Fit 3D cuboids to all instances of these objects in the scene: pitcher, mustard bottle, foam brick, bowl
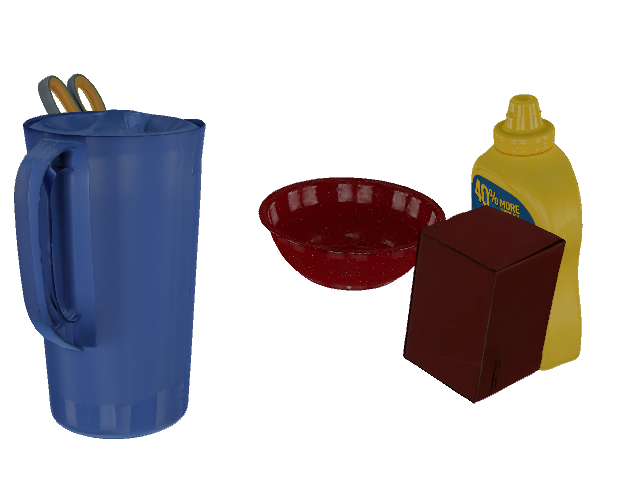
[{"bbox_3d":[-0.160,0.025,0.810,0.149,0.243,0.145,-4,15,-22],"label":"pitcher"},{"bbox_3d":[0.144,-0.010,0.752,0.058,0.192,0.096,-16,29,-20],"label":"mustard bottle"},{"bbox_3d":[0.080,0.030,0.529,0.052,0.078,0.051,-19,37,-37],"label":"foam brick"},{"bbox_3d":[0.027,-0.001,0.929,0.162,0.055,0.162,1,25,-1],"label":"bowl"}]

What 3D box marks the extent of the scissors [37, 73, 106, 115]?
[{"bbox_3d":[-0.192,-0.072,0.988,0.016,0.201,0.096,-23,28,19],"label":"scissors"}]
